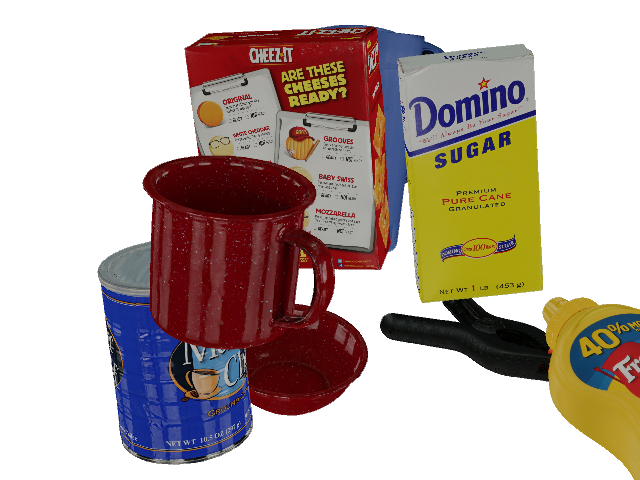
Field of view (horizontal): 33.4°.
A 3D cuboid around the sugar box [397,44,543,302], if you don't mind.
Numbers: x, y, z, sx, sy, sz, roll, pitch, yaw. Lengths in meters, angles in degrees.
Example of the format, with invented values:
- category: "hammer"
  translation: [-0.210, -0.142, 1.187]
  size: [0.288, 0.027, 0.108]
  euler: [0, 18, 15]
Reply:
- category: "sugar box"
  translation: [0.109, -0.047, 0.768]
  size: [0.093, 0.176, 0.048]
  euler: [-7, 22, 2]

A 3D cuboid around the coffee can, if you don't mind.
- category: "coffee can"
  translation: [-0.107, 0.081, 0.801]
  size: [0.103, 0.140, 0.103]
  euler: [-3, 20, 1]

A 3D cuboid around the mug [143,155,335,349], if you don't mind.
- category: "mug"
  translation: [-0.042, 0.010, 0.581]
  size: [0.117, 0.081, 0.093]
  euler: [20, 27, 28]

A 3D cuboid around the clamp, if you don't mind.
- category: "clamp"
  translation: [0.155, 0.086, 1.006]
  size: [0.172, 0.039, 0.120]
  euler: [19, 32, 25]

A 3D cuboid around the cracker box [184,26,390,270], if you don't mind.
- category: "cracker box"
  translation: [-0.025, -0.082, 0.976]
  size: [0.164, 0.214, 0.072]
  euler: [1, 23, 14]

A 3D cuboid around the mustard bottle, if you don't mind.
- category: "mustard bottle"
  translation: [0.189, 0.087, 0.618]
  size: [0.096, 0.058, 0.192]
  euler: [-18, 33, -17]

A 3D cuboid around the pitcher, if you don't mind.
- category: "pitcher"
  translation: [0.048, -0.110, 1.160]
  size: [0.149, 0.243, 0.144]
  euler: [8, 11, 27]

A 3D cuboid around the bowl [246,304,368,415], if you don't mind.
- category: "bowl"
  translation: [-0.032, 0.133, 1.116]
  size: [0.162, 0.055, 0.162]
  euler: [3, 31, -2]
